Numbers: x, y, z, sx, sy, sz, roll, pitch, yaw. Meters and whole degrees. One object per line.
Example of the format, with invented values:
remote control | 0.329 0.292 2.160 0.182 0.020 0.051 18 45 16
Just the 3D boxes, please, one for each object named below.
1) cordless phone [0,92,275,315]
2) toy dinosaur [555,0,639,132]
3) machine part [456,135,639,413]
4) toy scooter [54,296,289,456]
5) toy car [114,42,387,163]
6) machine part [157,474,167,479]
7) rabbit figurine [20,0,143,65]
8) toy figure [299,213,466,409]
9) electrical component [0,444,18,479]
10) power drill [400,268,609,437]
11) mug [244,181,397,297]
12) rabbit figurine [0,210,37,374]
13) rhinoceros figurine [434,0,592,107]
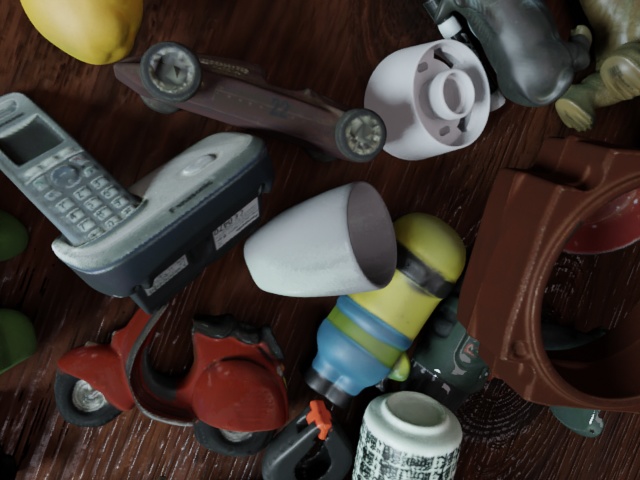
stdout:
cordless phone | -0.138 -0.054 0.374 0.184 0.088 0.146 42 64 13
toy dinosaur | 0.317 -0.184 0.504 0.471 0.105 0.198 45 76 -15
machine part | 0.227 0.030 0.422 0.201 0.087 0.201 9 106 -15
toy scooter | -0.101 0.088 0.420 0.184 0.075 0.135 17 92 -16
toy car | -0.045 -0.100 0.397 0.202 0.089 0.053 15 95 -19
machine part | -0.103 0.311 0.453 0.079 0.079 0.243 -18 106 -15
rabbit figurine | -0.132 -0.195 0.325 0.162 0.122 0.173 21 82 -8
toy figure | 0.056 0.061 0.459 0.082 0.089 0.180 38 84 -29
electrical component | -0.291 0.169 0.381 0.119 0.048 0.074 -18 104 -15
power drill | 0.185 0.127 0.527 0.207 0.086 0.232 22 94 -14
mug | -0.001 -0.001 0.429 0.107 0.109 0.080 -13 115 28
rabbit figurine | -0.271 0.026 0.331 0.159 0.121 0.170 -31 93 -15
rhinoceros figurine | 0.136 -0.192 0.432 0.112 0.073 0.190 -40 99 -34
